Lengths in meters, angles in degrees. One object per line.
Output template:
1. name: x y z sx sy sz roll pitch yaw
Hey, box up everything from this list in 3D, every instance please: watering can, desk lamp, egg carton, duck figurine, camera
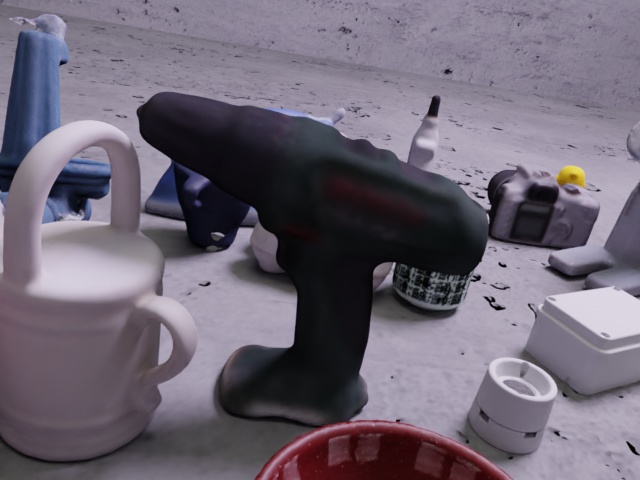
1. watering can: -0.152 0.023 0.343 0.173 0.194 0.101 9 24 -2
2. desk lamp: 0.414 -0.048 0.705 0.204 0.213 0.117 -6 29 -33
3. egg carton: 0.006 0.002 0.607 0.150 0.069 0.107 13 24 6
4. duck figurine: 0.393 -0.074 0.913 0.077 0.086 0.105 15 24 12
5. camera: 0.310 -0.062 0.833 0.143 0.101 0.136 8 24 -6

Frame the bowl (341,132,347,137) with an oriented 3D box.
1. bowl: -0.043 -0.134 0.882 0.167 0.075 0.167 9 24 -4

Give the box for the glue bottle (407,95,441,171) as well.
1. glue bottle: 0.139 -0.112 0.786 0.037 0.173 0.078 12 24 4

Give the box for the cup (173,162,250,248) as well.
1. cup: -0.116 -0.035 0.608 0.091 0.095 0.118 14 24 8

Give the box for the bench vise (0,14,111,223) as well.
1. bench vise: -0.228 -0.068 0.483 0.122 0.220 0.206 -3 27 -27

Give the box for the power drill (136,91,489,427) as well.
1. power drill: -0.012 0.019 0.390 0.229 0.208 0.075 8 24 -5

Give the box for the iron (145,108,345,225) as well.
1. iron: -0.082 -0.101 0.712 0.259 0.141 0.118 -3 27 -27
